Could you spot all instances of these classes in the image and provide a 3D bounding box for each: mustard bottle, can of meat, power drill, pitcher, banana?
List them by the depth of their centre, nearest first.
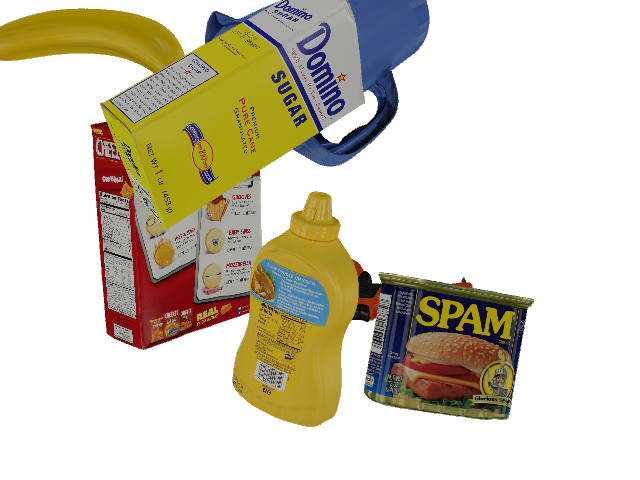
[{"bbox_3d":[0.083,0.071,0.708,0.102,0.084,0.057,11,-2,-17],"label":"can of meat"},{"bbox_3d":[-0.189,-0.163,0.882,0.198,0.069,0.037,13,-39,18],"label":"banana"},{"bbox_3d":[-0.017,0.052,0.890,0.096,0.192,0.058,22,22,32],"label":"mustard bottle"},{"bbox_3d":[0.012,-0.185,1.072,0.145,0.149,0.242,15,37,35],"label":"pitcher"},{"bbox_3d":[0.060,0.080,1.149,0.188,0.057,0.184,9,29,22],"label":"power drill"}]

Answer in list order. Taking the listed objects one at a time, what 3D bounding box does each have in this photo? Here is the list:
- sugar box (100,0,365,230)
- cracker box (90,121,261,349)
[{"bbox_3d":[-0.052,-0.091,0.713,0.176,0.093,0.048,-33,52,-17],"label":"sugar box"},{"bbox_3d":[-0.138,-0.019,1.056,0.072,0.214,0.163,13,21,41],"label":"cracker box"}]
